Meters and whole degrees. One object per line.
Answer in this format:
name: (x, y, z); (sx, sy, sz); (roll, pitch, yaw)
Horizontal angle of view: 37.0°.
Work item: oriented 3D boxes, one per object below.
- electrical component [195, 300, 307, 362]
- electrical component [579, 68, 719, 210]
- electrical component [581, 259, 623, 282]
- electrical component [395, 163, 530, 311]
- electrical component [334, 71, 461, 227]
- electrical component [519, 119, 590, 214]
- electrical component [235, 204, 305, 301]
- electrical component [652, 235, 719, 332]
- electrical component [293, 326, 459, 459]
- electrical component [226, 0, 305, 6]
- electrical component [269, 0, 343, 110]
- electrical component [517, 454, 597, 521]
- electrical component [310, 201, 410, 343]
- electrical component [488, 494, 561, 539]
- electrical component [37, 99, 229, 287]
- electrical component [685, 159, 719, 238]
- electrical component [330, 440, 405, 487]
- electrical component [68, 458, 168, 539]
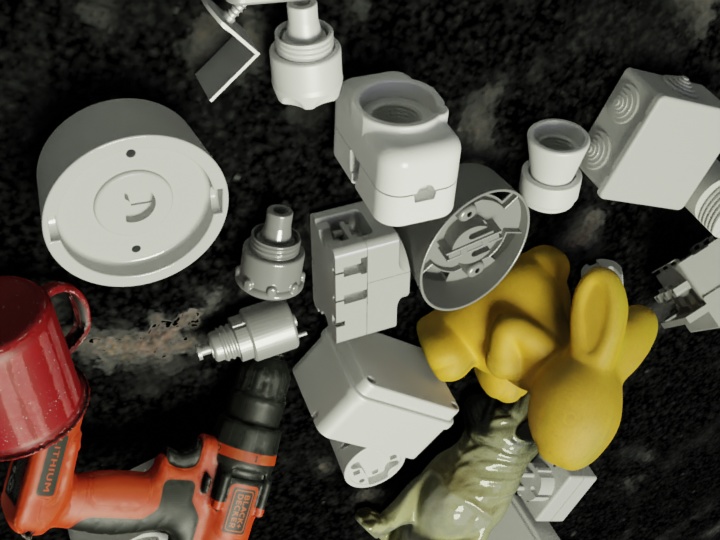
electrical component: (-0.080, 0.047, 0.775); (0.078, 0.040, 0.040); (-18, 136, -13)
electrical component: (0.219, -0.097, 0.800); (0.100, 0.048, 0.099); (5, 127, -32)
electrical component: (0.205, 0.019, 0.908); (0.040, 0.040, 0.046); (-22, 130, -10)
electrical component: (0.075, -0.025, 0.776); (0.099, 0.064, 0.099); (-15, 135, -16)
electrical component: (0.022, -0.081, 0.673); (0.054, 0.095, 0.059); (-13, 134, -18)
electrical component: (0.140, -0.075, 0.780); (0.045, 0.045, 0.055); (-14, 135, -17)
electrical component: (-0.058, -0.014, 0.729); (0.048, 0.048, 0.062); (-5, 125, -25)
electrical component: (0.286, 0.012, 0.891); (0.079, 0.063, 0.121); (-33, 172, 3)
electrical component: (0.014, 0.093, 0.842); (0.113, 0.078, 0.057); (22, 119, -40)
electrical component: (-0.028, -0.183, 0.564); (0.113, 0.078, 0.057); (-10, 131, -21)
electrical component: (-0.032, -0.130, 0.636); (0.043, 0.043, 0.062); (-16, 134, -15)
electrical component: (0.179, 0.209, 1.061); (0.077, 0.047, 0.065); (9, 124, -35)
electrical component: (0.000, 0.000, 0.768); (0.056, 0.050, 0.089); (-15, 135, -16)
electrical component: (0.152, 0.300, 1.086); (0.056, 0.108, 0.108); (23, 116, -44)
electrical component: (-0.139, -0.050, 0.638); (0.108, 0.060, 0.108); (-15, 135, -16)
electrical component: (0.275, -0.060, 0.842); (0.043, 0.081, 0.043); (-15, 135, -16)
electrical component: (0.004, 0.148, 0.908); (0.055, 0.047, 0.055); (-15, 135, -16)
electrical component: (-0.167, 0.232, 0.881); (0.089, 0.061, 0.150); (-26, 137, -6)
